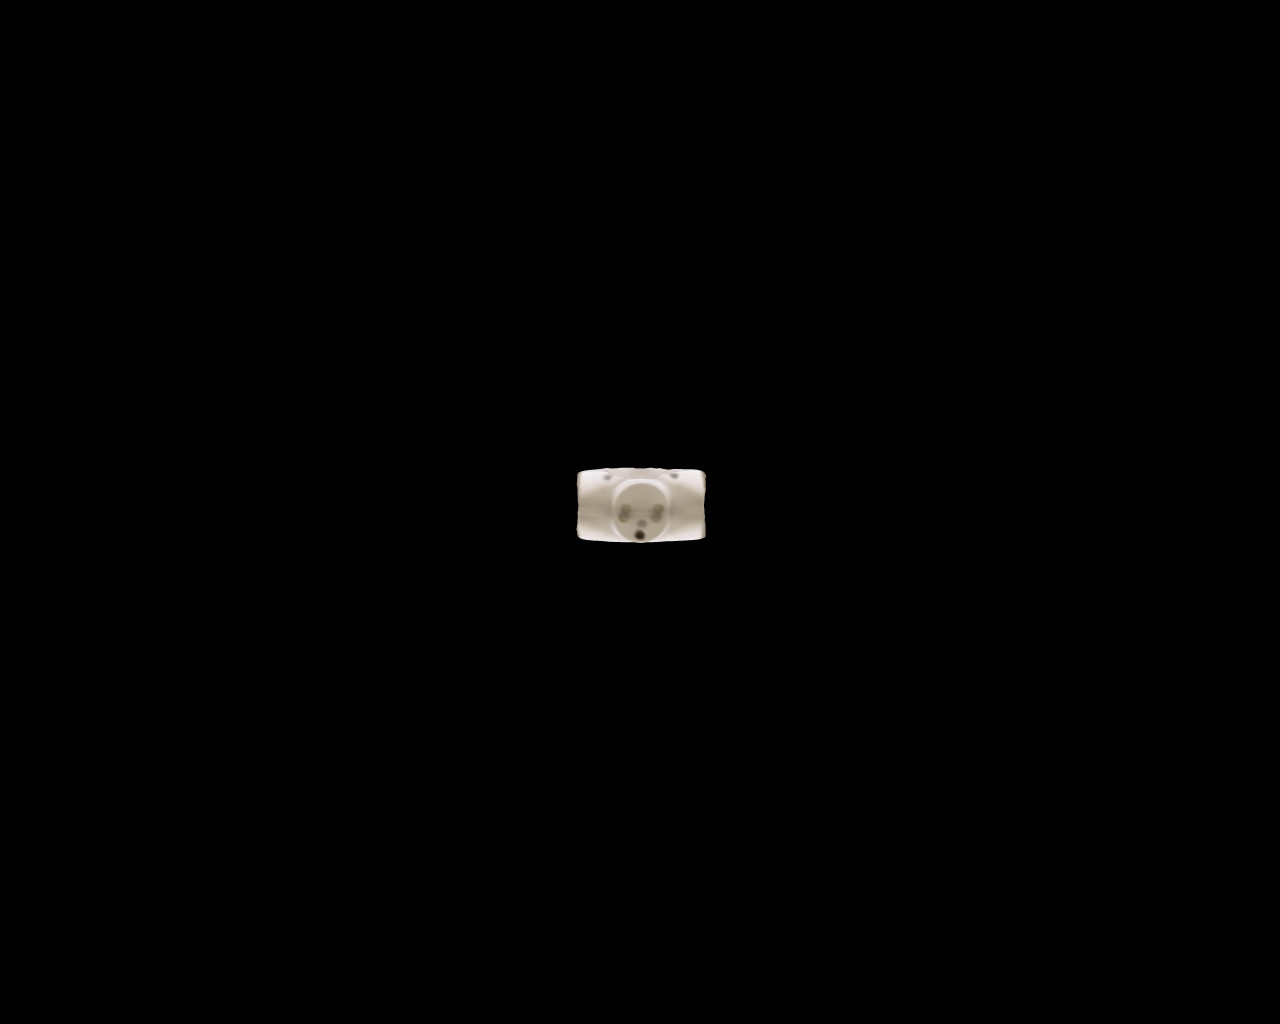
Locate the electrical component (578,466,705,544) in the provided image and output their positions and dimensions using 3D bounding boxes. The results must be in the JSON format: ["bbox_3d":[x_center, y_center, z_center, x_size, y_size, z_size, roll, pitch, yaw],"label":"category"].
[{"bbox_3d":[0.001,-0.003,0.650,0.077,0.044,0.079,0,8,0],"label":"electrical component"}]
